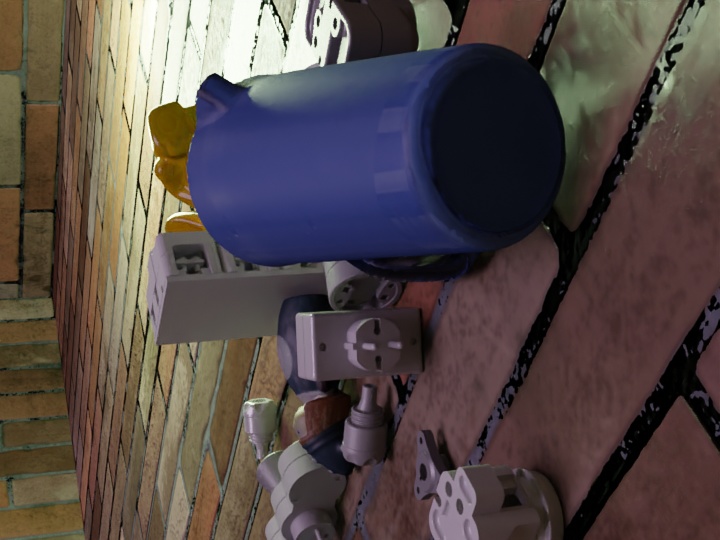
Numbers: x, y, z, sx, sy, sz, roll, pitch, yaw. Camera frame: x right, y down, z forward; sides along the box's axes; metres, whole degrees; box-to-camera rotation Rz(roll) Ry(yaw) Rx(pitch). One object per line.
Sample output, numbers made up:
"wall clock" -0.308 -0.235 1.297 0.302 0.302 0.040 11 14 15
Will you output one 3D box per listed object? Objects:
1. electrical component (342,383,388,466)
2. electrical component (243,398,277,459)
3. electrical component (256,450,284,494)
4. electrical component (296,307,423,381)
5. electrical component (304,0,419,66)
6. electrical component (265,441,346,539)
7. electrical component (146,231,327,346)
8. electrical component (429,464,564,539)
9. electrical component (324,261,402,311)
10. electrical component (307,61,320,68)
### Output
"electrical component" 0.005 0.118 0.833 0.035 0.035 0.061 -145 58 -64
"electrical component" -0.103 0.166 1.121 0.035 0.035 0.061 -169 75 -69
"electrical component" -0.068 0.209 1.026 0.065 0.044 0.044 -130 42 -51
"electrical component" 0.006 0.052 0.754 0.076 0.083 0.047 176 91 -69
"electrical component" 0.003 -0.169 0.769 0.095 0.059 0.053 -116 31 -46
"electrical component" -0.045 0.222 0.949 0.073 0.052 0.138 -119 33 -48
"electrical component" -0.107 0.010 0.950 0.089 0.150 0.061 111 148 -46
"electrical component" 0.078 0.144 0.613 0.058 0.057 0.078 -119 33 -49
"electrical component" 0.000 0.000 0.806 0.055 0.055 0.047 112 152 -48
"electrical component" -0.026 -0.142 0.870 0.077 0.043 0.079 139 126 -64
